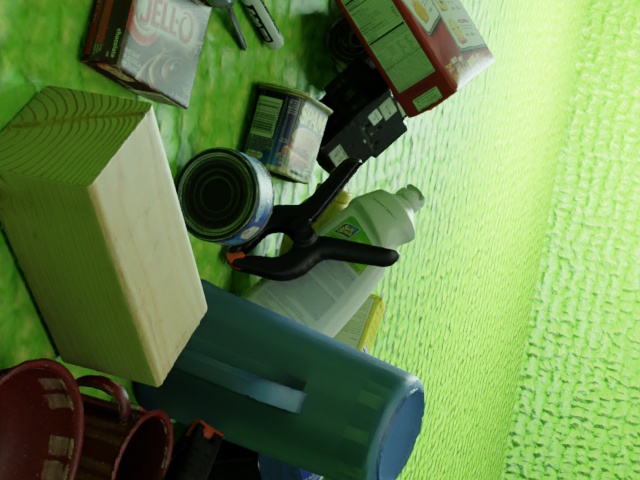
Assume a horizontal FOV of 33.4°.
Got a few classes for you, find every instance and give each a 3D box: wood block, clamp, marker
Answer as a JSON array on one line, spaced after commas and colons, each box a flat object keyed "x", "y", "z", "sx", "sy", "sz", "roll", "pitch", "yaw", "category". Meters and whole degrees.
[{"x": -0.156, "y": 0.002, "z": 0.772, "sx": 0.206, "sy": 0.091, "sz": 0.090, "roll": 81, "pitch": 29, "yaw": -44, "category": "wood block"}, {"x": -0.140, "y": 0.244, "z": 0.868, "sx": 0.210, "sy": 0.036, "sz": 0.165, "roll": -58, "pitch": -165, "yaw": -14, "category": "clamp"}, {"x": -0.059, "y": -0.217, "z": 1.001, "sx": 0.121, "sy": 0.020, "sz": 0.020, "roll": 56, "pitch": 50, "yaw": -64, "category": "marker"}, {"x": -0.007, "y": 0.001, "z": 1.073, "sx": 0.171, "sy": 0.120, "sz": 0.039, "roll": -29, "pitch": 159, "yaw": -5, "category": "clamp"}]

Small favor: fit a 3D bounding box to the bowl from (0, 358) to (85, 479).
[{"x": -0.227, "y": 0.153, "z": 0.724, "sx": 0.162, "sy": 0.055, "sz": 0.162, "roll": 13, "pitch": 90, "yaw": -70, "category": "bowl"}]

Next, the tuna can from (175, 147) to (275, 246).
[{"x": -0.086, "y": -0.039, "z": 0.944, "sx": 0.033, "sy": 0.086, "sz": 0.086, "roll": 13, "pitch": 89, "yaw": -68, "category": "tuna can"}]

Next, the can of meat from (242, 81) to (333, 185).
[{"x": -0.035, "y": -0.106, "z": 1.081, "sx": 0.102, "sy": 0.057, "sz": 0.084, "roll": 18, "pitch": 87, "yaw": -69, "category": "can of meat"}]

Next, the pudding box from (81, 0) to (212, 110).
[{"x": -0.130, "y": -0.160, "z": 0.818, "sx": 0.113, "sy": 0.039, "sz": 0.090, "roll": 27, "pitch": 75, "yaw": -70, "category": "pudding box"}]

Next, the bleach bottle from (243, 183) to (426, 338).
[{"x": 0.020, "y": 0.036, "z": 1.113, "sx": 0.250, "sy": 0.102, "sz": 0.068, "roll": -42, "pitch": 170, "yaw": -16, "category": "bleach bottle"}]

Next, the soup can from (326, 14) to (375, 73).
[{"x": 0.052, "y": -0.211, "z": 1.232, "sx": 0.102, "sy": 0.069, "sz": 0.068, "roll": 49, "pitch": 56, "yaw": -66, "category": "soup can"}]

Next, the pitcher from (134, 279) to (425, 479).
[{"x": -0.039, "y": 0.131, "z": 0.942, "sx": 0.149, "sy": 0.243, "sz": 0.145, "roll": -45, "pitch": 144, "yaw": -45, "category": "pitcher"}]

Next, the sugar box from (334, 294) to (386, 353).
[{"x": 0.008, "y": 0.141, "z": 1.289, "sx": 0.048, "sy": 0.093, "sz": 0.176, "roll": 63, "pitch": 45, "yaw": -59, "category": "sugar box"}]

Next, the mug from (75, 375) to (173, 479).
[{"x": -0.173, "y": 0.157, "z": 0.833, "sx": 0.093, "sy": 0.082, "sz": 0.117, "roll": -46, "pitch": 144, "yaw": -55, "category": "mug"}]

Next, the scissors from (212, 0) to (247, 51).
[{"x": -0.080, "y": -0.200, "z": 0.909, "sx": 0.201, "sy": 0.016, "sz": 0.096, "roll": 70, "pitch": 4, "yaw": -55, "category": "scissors"}]

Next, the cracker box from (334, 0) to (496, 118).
[{"x": 0.089, "y": -0.250, "z": 1.149, "sx": 0.213, "sy": 0.072, "sz": 0.164, "roll": 57, "pitch": 32, "yaw": -5, "category": "cracker box"}]

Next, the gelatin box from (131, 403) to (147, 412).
[{"x": -0.172, "y": 0.192, "z": 0.934, "sx": 0.073, "sy": 0.030, "sz": 0.089, "roll": 61, "pitch": 46, "yaw": -63, "category": "gelatin box"}]

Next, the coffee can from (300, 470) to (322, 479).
[{"x": -0.043, "y": 0.195, "z": 1.172, "sx": 0.102, "sy": 0.103, "sz": 0.140, "roll": -46, "pitch": 144, "yaw": -54, "category": "coffee can"}]

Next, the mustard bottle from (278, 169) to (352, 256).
[{"x": -0.007, "y": 0.014, "z": 1.184, "sx": 0.096, "sy": 0.058, "sz": 0.192, "roll": 10, "pitch": 100, "yaw": -51, "category": "mustard bottle"}]
